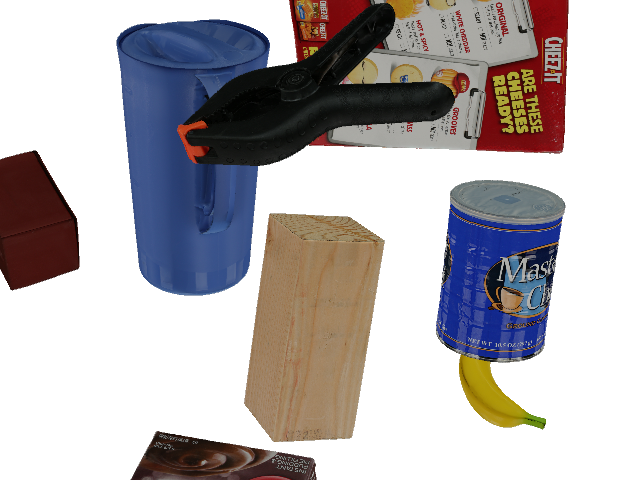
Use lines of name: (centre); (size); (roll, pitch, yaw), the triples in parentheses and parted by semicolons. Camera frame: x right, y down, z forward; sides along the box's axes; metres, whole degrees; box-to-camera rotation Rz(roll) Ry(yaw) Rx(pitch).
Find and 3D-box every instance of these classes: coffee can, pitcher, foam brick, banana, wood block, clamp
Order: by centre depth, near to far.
clamp: (-0.003, -0.086, 0.676); (0.171, 0.039, 0.120); (-30, 39, -7)
foam brick: (-0.205, -0.014, 0.738); (0.051, 0.053, 0.078); (-20, 51, -25)
pitcher: (-0.113, -0.069, 0.976); (0.145, 0.243, 0.149); (14, 31, 19)
coffee can: (0.164, 0.026, 0.981); (0.103, 0.140, 0.103); (3, 21, -1)
wood block: (-0.008, 0.085, 1.057); (0.090, 0.206, 0.091); (2, 16, -24)
banana: (0.196, 0.165, 1.247); (0.069, 0.037, 0.198); (10, 24, -15)

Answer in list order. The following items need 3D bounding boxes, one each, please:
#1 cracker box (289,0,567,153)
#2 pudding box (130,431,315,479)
cracker box: (0.089, -0.158, 0.858); (0.214, 0.164, 0.072); (2, 37, 13)
pudding box: (-0.067, 0.170, 0.674); (0.113, 0.039, 0.090); (6, 30, 11)
